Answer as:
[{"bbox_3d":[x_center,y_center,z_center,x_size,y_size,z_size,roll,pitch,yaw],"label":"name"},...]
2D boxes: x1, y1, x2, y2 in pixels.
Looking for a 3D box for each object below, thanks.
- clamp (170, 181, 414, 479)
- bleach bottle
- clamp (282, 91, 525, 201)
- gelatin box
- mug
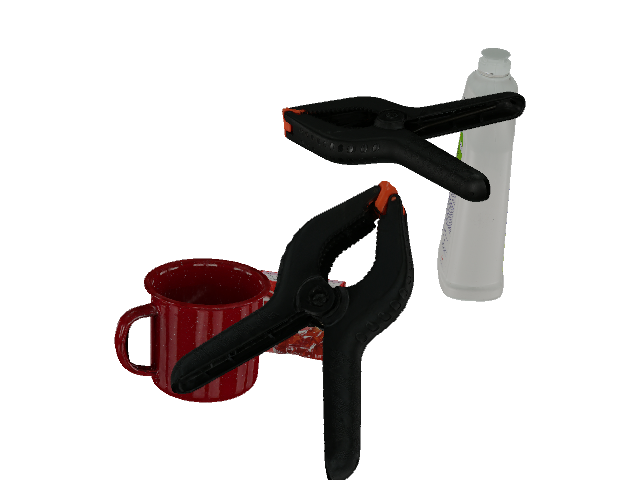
[{"bbox_3d":[0.008,0.048,0.605,0.120,0.171,0.039,36,-8,18],"label":"clamp"},{"bbox_3d":[0.163,-0.068,1.080,0.068,0.251,0.102,2,32,0],"label":"bleach bottle"},{"bbox_3d":[0.071,-0.097,0.928,0.210,0.036,0.164,12,36,24],"label":"clamp"},{"bbox_3d":[-0.022,0.071,1.006,0.089,0.073,0.030,7,17,16],"label":"gelatin box"},{"bbox_3d":[-0.096,0.069,0.790,0.117,0.081,0.093,-9,24,-32],"label":"mug"}]
